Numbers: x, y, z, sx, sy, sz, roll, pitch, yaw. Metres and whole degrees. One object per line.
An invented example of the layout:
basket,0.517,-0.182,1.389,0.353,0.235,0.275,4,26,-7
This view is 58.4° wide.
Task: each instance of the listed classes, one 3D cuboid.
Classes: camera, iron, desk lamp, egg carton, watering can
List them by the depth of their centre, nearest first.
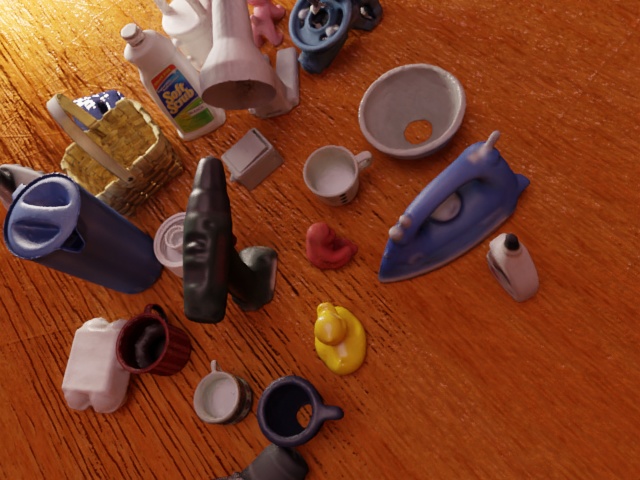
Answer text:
camera,-0.073,0.347,0.757,0.137,0.101,0.142,-47,62,-3
iron,0.169,-0.044,0.808,0.258,0.142,0.118,-42,62,-1
egg carton,-0.350,0.202,0.927,0.107,0.069,0.150,-1,69,18
desk lamp,-0.119,-0.292,0.964,0.117,0.214,0.203,-9,67,15
watering can,-0.240,-0.417,1.066,0.100,0.194,0.173,-6,67,17

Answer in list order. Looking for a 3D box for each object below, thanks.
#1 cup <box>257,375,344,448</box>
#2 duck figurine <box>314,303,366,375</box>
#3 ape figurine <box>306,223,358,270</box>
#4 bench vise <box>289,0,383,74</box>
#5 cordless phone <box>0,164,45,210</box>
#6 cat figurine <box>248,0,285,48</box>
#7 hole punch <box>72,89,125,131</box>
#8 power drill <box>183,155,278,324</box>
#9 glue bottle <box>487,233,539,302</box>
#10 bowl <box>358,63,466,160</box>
cup,-0.016,0.238,0.785,0.117,0.095,0.091,-4,68,17
duck figurine,0.021,0.138,0.817,0.077,0.086,0.104,-20,64,10
ape figurine,0.008,0.003,0.872,0.076,0.092,0.077,-28,63,6
bench vise,0.010,-0.417,0.967,0.121,0.220,0.207,21,77,25
cordless phone,-0.575,-0.106,1.060,0.147,0.185,0.094,12,73,23
cat figurine,-0.117,-0.449,1.081,0.067,0.118,0.128,-6,67,17
hole punch,-0.417,-0.242,1.114,0.101,0.091,0.108,-36,62,2
power drill,-0.137,0.019,0.849,0.075,0.209,0.229,-3,68,18
glue bottle,0.246,0.025,0.737,0.037,0.173,0.078,-39,62,1
bowl,0.149,-0.192,0.912,0.167,0.075,0.167,-7,67,16
